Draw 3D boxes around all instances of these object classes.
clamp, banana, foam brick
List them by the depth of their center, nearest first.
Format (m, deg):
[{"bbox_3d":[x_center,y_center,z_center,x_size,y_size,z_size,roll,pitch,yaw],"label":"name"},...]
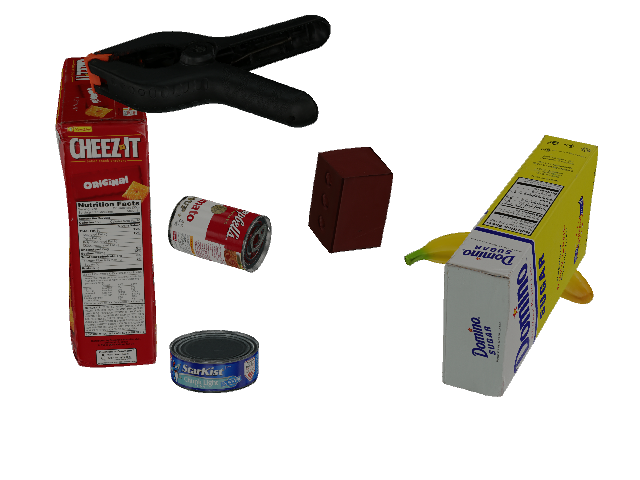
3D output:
[{"bbox_3d":[-0.073,-0.123,0.737,0.171,0.039,0.120,7,36,11],"label":"clamp"},{"bbox_3d":[0.026,-0.036,0.946,0.051,0.078,0.053,-6,32,-23],"label":"foam brick"},{"bbox_3d":[0.190,0.025,1.103,0.198,0.037,0.069,11,48,26],"label":"banana"}]

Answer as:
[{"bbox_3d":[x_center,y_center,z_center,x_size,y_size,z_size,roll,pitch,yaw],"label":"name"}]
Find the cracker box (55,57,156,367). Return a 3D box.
[{"bbox_3d":[-0.177,-0.027,0.884,0.072,0.214,0.164,-3,27,-11],"label":"cracker box"}]

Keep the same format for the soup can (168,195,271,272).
[{"bbox_3d":[-0.117,-0.009,1.241,0.102,0.068,0.068,16,6,21],"label":"soup can"}]

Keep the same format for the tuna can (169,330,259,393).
[{"bbox_3d":[-0.102,0.116,1.023,0.086,0.034,0.086,1,15,0],"label":"tuna can"}]

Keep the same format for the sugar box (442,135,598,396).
[{"bbox_3d":[0.131,0.012,0.687,0.048,0.093,0.176,13,37,23],"label":"sugar box"}]
